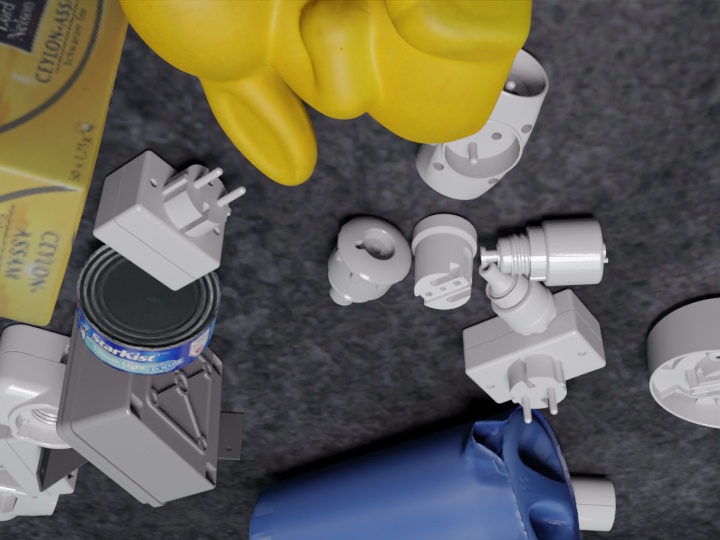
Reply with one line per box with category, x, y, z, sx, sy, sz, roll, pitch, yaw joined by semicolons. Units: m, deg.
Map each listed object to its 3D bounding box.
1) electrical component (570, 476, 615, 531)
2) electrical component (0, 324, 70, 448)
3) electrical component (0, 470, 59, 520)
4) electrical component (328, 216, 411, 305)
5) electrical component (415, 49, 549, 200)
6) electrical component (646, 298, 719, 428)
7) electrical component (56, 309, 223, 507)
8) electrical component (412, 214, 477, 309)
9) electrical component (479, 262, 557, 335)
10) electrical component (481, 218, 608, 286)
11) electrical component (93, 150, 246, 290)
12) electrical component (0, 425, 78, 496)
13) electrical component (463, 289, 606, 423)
electrical component;0.165;0.192;0.890;0.081;0.043;0.043;4;140;-4
electrical component;-0.211;0.085;0.753;0.095;0.059;0.053;18;136;-20
electrical component;-0.288;0.178;0.875;0.077;0.043;0.079;16;137;-18
electrical component;0.000;0.000;0.665;0.048;0.048;0.062;15;145;-17
electrical component;0.046;-0.082;0.566;0.079;0.044;0.077;13;138;-14
electrical component;0.245;0.066;0.725;0.099;0.064;0.099;0;140;0
electrical component;-0.141;0.082;0.712;0.056;0.108;0.108;-18;137;17
electrical component;0.051;-0.005;0.655;0.040;0.046;0.040;3;140;3
electrical component;0.098;0.015;0.688;0.035;0.035;0.061;-28;130;29
electrical component;0.113;-0.010;0.654;0.078;0.040;0.040;-3;140;3
electrical component;-0.101;-0.036;0.619;0.077;0.047;0.066;-27;133;29
electrical component;-0.265;0.133;0.819;0.076;0.047;0.083;-7;139;8
electrical component;0.117;0.067;0.718;0.083;0.075;0.047;-24;134;26
